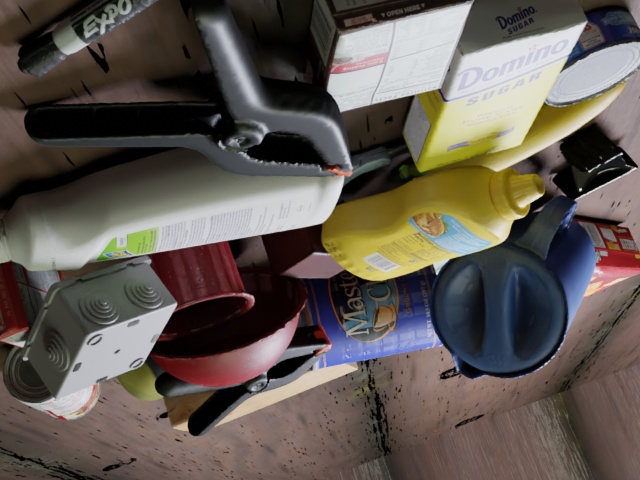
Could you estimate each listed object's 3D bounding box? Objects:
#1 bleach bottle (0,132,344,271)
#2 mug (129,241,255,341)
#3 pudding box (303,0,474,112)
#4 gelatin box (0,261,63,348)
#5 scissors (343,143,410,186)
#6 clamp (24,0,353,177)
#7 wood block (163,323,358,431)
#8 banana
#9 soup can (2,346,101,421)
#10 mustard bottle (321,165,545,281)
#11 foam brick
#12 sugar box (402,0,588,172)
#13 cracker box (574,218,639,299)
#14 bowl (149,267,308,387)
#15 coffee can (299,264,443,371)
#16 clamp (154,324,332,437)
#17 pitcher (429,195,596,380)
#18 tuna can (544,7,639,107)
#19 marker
[{"bbox_3d":[-0.115,-0.026,0.754,0.250,0.068,0.103,-13,161,-15],"label":"bleach bottle"},{"bbox_3d":[-0.106,0.030,0.888,0.093,0.081,0.117,-24,161,13],"label":"mug"},{"bbox_3d":[0.040,-0.125,0.670,0.090,0.039,0.113,-16,163,-11],"label":"pudding box"},{"bbox_3d":[-0.227,0.047,0.830,0.030,0.073,0.089,-23,162,9],"label":"gelatin box"},{"bbox_3d":[0.037,-0.058,0.891,0.201,0.016,0.096,-15,163,-17],"label":"scissors"},{"bbox_3d":[-0.048,-0.080,0.646,0.209,0.036,0.165,12,151,-38],"label":"clamp"},{"bbox_3d":[-0.073,0.140,1.220,0.206,0.091,0.090,-24,161,10],"label":"wood block"},{"bbox_3d":[0.163,-0.085,0.898,0.198,0.037,0.069,-26,176,9],"label":"banana"},{"bbox_3d":[-0.263,0.137,1.050,0.068,0.068,0.102,-20,161,-1],"label":"soup can"},{"bbox_3d":[0.099,-0.018,0.885,0.192,0.058,0.096,-19,144,39],"label":"mustard bottle"},{"bbox_3d":[-0.006,0.001,0.958,0.053,0.051,0.078,-32,158,34],"label":"foam brick"},{"bbox_3d":[0.120,-0.114,0.772,0.093,0.048,0.176,-16,162,-10],"label":"sugar box"},{"bbox_3d":[0.285,0.053,1.371,0.214,0.072,0.163,-32,158,33],"label":"cracker box"},{"bbox_3d":[-0.085,0.085,0.959,0.162,0.055,0.162,-10,-156,4],"label":"bowl"},{"bbox_3d":[0.050,0.073,1.109,0.140,0.103,0.103,-10,161,-5],"label":"coffee can"},{"bbox_3d":[-0.070,0.136,1.036,0.171,0.039,0.120,-19,152,-10],"label":"clamp"},{"bbox_3d":[0.216,0.034,1.096,0.149,0.145,0.242,-18,-175,27],"label":"pitcher"},{"bbox_3d":[0.203,-0.138,0.807,0.086,0.034,0.086,-18,161,-6],"label":"tuna can"},{"bbox_3d":[-0.111,-0.119,0.559,0.121,0.020,0.020,-27,160,20],"label":"marker"}]
